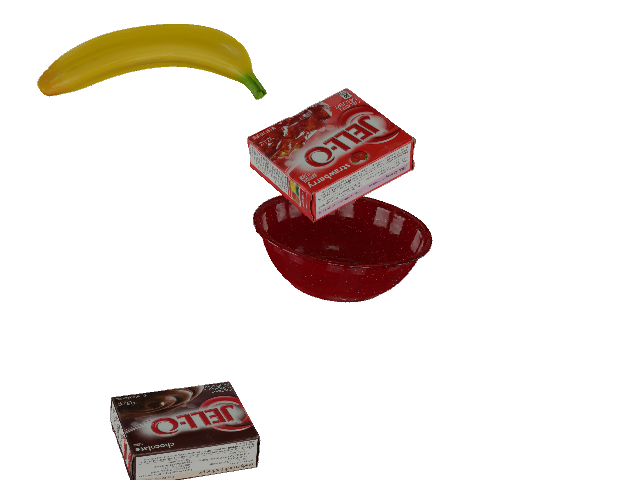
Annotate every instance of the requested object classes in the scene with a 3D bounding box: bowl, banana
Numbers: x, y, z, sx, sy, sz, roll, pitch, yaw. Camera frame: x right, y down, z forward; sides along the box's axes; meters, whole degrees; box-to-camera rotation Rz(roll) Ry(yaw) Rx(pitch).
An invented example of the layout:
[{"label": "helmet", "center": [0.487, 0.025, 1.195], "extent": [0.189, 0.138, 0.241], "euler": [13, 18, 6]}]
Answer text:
[{"label": "bowl", "center": [0.017, 0.011, 0.960], "extent": [0.162, 0.055, 0.162], "euler": [6, 24, -3]}, {"label": "banana", "center": [-0.147, -0.159, 0.938], "extent": [0.197, 0.069, 0.037], "euler": [-1, -34, -4]}]

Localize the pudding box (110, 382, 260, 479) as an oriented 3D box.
[{"label": "pudding box", "center": [-0.118, 0.166, 0.926], "extent": [0.113, 0.039, 0.090], "euler": [-7, 26, -20]}]

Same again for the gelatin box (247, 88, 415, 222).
[{"label": "gelatin box", "center": [0.008, -0.059, 0.714], "extent": [0.089, 0.030, 0.073], "euler": [-29, 50, -24]}]
